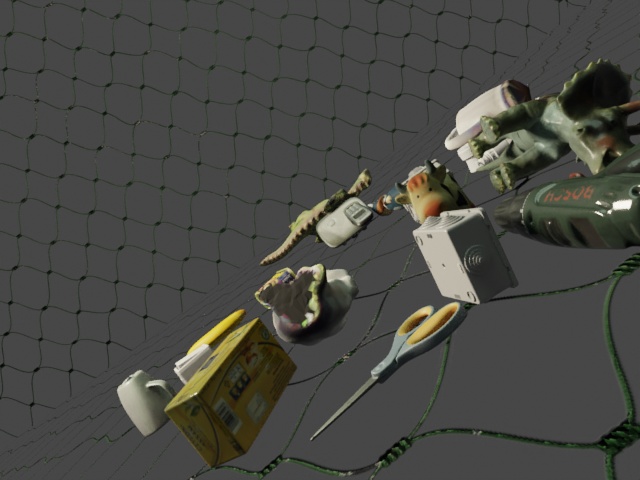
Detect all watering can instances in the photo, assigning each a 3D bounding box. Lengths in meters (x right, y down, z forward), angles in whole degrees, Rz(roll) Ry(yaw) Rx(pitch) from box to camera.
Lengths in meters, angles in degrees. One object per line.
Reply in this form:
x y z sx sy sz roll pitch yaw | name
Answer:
0.437 -0.329 1.325 0.221 0.103 0.354 -30 10 40 | watering can

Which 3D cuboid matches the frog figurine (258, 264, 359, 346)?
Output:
0.004 0.103 0.800 0.136 0.125 0.158 -44 -32 13 | frog figurine

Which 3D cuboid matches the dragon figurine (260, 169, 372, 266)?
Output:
0.004 -0.074 1.476 0.416 0.123 0.238 -40 -10 -27 | dragon figurine
